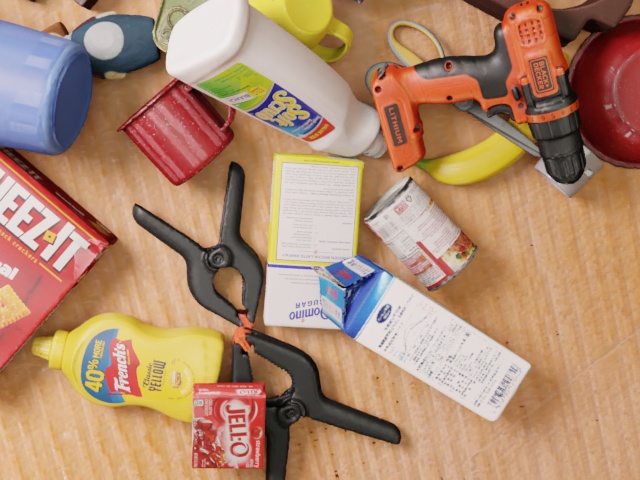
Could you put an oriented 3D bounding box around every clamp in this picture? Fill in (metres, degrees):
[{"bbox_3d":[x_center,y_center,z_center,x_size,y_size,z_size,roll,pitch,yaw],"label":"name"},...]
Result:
[{"bbox_3d":[-0.037,0.184,1.112,0.164,0.036,0.210,-39,107,2],"label":"clamp"},{"bbox_3d":[-0.117,0.015,1.094,0.120,0.039,0.171,-14,98,0],"label":"clamp"}]

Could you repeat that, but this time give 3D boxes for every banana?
[{"bbox_3d":[0.188,-0.113,1.097,0.198,0.037,0.069,-35,99,1],"label":"banana"}]

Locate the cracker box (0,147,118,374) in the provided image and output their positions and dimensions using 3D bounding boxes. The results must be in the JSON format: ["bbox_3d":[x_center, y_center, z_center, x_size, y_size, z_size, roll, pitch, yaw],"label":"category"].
[{"bbox_3d":[-0.336,0.028,1.068,0.164,0.072,0.214,41,92,-7],"label":"cracker box"}]

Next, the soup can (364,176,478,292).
[{"bbox_3d":[0.102,-0.006,1.089,0.068,0.068,0.102,-44,97,2],"label":"soup can"}]

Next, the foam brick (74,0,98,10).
[{"bbox_3d":[-0.226,-0.273,1.048,0.053,0.051,0.078,39,93,-7],"label":"foam brick"}]

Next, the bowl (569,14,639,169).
[{"bbox_3d":[0.336,-0.152,1.092,0.162,0.055,0.162,0,97,-3],"label":"bowl"}]

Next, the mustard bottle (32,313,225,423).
[{"bbox_3d":[-0.198,0.125,1.094,0.191,0.058,0.096,11,102,-4],"label":"mustard bottle"}]

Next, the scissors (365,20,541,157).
[{"bbox_3d":[0.126,-0.134,1.083,0.096,0.016,0.202,-39,85,9],"label":"scissors"}]

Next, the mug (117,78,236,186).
[{"bbox_3d":[-0.131,-0.114,1.049,0.117,0.093,0.081,-35,104,26],"label":"mug"}]

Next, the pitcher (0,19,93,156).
[{"bbox_3d":[-0.342,-0.162,0.984,0.243,0.149,0.145,14,101,6],"label":"pitcher"}]

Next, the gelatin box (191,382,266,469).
[{"bbox_3d":[-0.092,0.187,1.070,0.073,0.030,0.089,2,114,-6],"label":"gelatin box"}]

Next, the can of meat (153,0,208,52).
[{"bbox_3d":[-0.123,-0.227,1.042,0.057,0.084,0.102,16,96,-5],"label":"can of meat"}]

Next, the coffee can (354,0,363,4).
[{"bbox_3d":[-0.004,-0.304,1.030,0.140,0.103,0.103,23,95,-6],"label":"coffee can"}]

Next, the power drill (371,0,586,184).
[{"bbox_3d":[0.155,-0.124,1.040,0.188,0.057,0.184,-14,107,14],"label":"power drill"}]

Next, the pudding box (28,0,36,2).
[{"bbox_3d":[-0.319,-0.297,1.047,0.113,0.039,0.090,21,95,-7],"label":"pudding box"}]

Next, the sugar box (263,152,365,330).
[{"bbox_3d":[-0.007,0.001,1.097,0.093,0.048,0.176,4,100,-5],"label":"sugar box"}]

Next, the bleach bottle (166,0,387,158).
[{"bbox_3d":[-0.020,-0.141,1.014,0.250,0.103,0.068,26,61,-39],"label":"bleach bottle"}]
